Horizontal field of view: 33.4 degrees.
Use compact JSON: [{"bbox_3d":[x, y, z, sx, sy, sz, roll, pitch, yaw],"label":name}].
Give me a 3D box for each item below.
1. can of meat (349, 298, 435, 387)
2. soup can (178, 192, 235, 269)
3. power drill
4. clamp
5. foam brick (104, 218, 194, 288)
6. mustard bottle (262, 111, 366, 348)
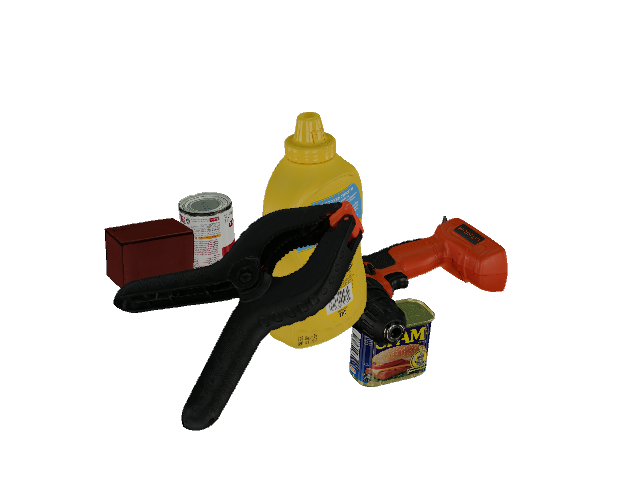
[{"bbox_3d":[0.086,0.127,1.317,0.102,0.084,0.057,-9,29,-24],"label":"can of meat"},{"bbox_3d":[-0.140,-0.001,1.325,0.068,0.102,0.068,-2,26,1],"label":"soup can"},{"bbox_3d":[0.092,0.037,1.080,0.187,0.057,0.185,-12,28,-22],"label":"power drill"},{"bbox_3d":[-0.043,0.041,0.681,0.171,0.120,0.039,-30,-28,5],"label":"clamp"},{"bbox_3d":[-0.173,0.013,1.081,0.078,0.051,0.053,-10,22,-28],"label":"foam brick"},{"bbox_3d":[-0.005,-0.013,0.875,0.058,0.192,0.096,23,37,39],"label":"mustard bottle"}]
